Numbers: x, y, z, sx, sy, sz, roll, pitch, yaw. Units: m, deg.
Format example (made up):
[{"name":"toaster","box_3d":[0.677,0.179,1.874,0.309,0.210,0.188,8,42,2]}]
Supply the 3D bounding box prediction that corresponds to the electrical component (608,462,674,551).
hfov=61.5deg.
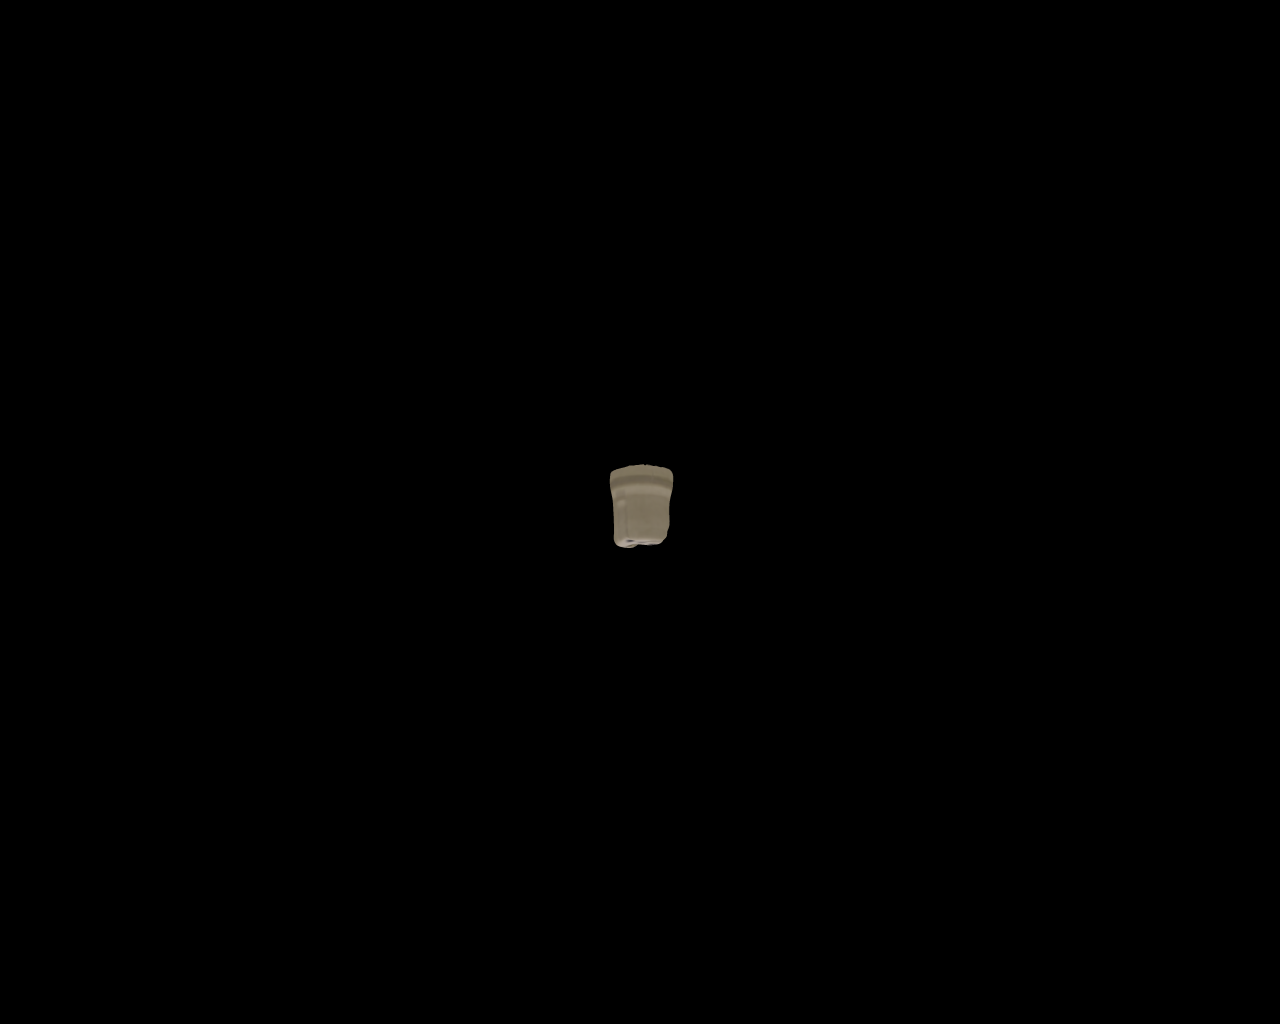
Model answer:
[{"name":"electrical component","box_3d":[0.001,-0.003,0.650,0.040,0.046,0.040,0,-15,0]}]
